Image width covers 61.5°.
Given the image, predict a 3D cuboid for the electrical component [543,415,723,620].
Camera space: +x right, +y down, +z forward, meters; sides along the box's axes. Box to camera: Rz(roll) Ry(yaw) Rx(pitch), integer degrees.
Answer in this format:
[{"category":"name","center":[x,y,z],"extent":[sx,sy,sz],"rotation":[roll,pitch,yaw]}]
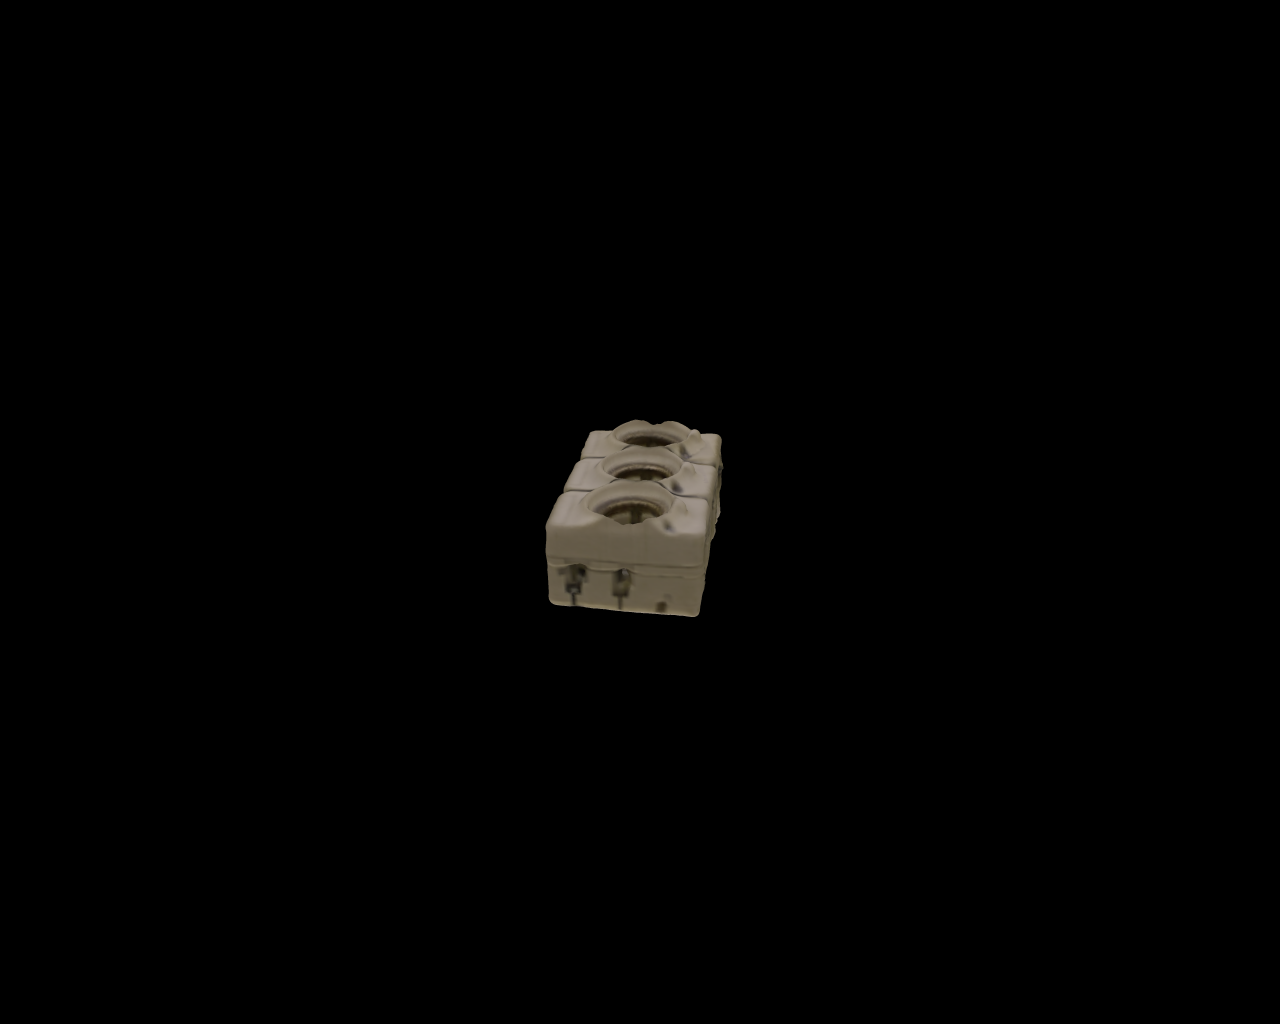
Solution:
[{"category":"electrical component","center":[0.001,-0.003,0.650],"extent":[0.089,0.061,0.150],"rotation":[3,26,7]}]
